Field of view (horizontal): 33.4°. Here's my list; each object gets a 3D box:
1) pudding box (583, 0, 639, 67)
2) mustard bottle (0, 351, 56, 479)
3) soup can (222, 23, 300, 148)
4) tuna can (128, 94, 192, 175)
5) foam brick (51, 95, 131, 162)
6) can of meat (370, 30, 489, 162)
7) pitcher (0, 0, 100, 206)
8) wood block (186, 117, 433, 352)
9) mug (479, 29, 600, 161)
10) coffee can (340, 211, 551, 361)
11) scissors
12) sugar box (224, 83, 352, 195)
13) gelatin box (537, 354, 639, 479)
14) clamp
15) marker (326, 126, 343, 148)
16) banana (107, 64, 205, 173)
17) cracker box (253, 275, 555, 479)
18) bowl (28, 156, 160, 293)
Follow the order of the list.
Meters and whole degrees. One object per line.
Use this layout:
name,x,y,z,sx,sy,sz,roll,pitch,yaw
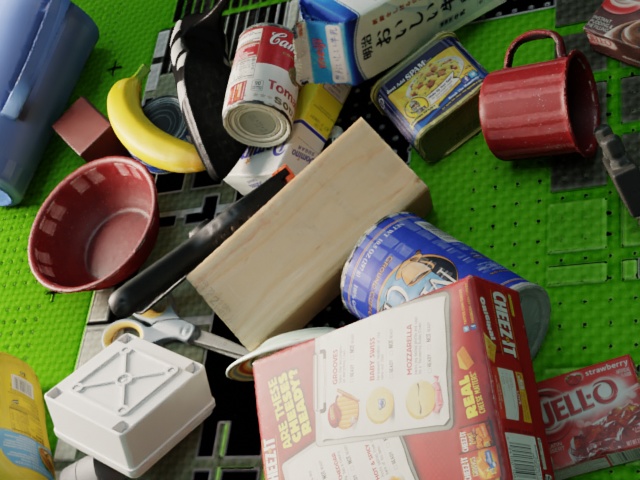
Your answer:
pudding box,0.306,-0.195,0.946,0.114,0.039,0.090,33,81,39
mustard bottle,-0.291,0.199,1.001,0.058,0.096,0.192,-30,52,9
soup can,-0.053,-0.149,1.025,0.069,0.068,0.102,-9,53,24
tuna can,-0.169,-0.116,1.166,0.086,0.033,0.086,-14,56,21
foam brick,-0.253,-0.115,1.201,0.051,0.053,0.078,-46,49,-3
can of meat,0.112,-0.134,1.006,0.102,0.057,0.084,-38,53,4
pitcher,-0.355,-0.170,1.238,0.145,0.149,0.242,9,69,19
wood block,-0.006,0.002,0.951,0.206,0.090,0.090,-42,76,0
mug,0.189,-0.125,0.929,0.082,0.093,0.117,-5,90,32
coffee can,0.100,0.051,0.869,0.140,0.102,0.103,33,81,39
scissors,-0.142,0.102,1.030,0.202,0.016,0.096,35,83,39
sugar box,-0.026,-0.128,1.074,0.094,0.048,0.176,1,58,49
gelatin box,0.203,0.135,0.807,0.089,0.030,0.073,-20,54,18
clamp,-0.107,0.006,0.992,0.210,0.165,0.036,-38,91,-12
marker,0.017,-0.059,1.037,0.020,0.020,0.121,-16,55,20
banana,-0.181,-0.121,1.128,0.069,0.037,0.198,-38,51,2
cracker box,0.055,0.139,0.771,0.214,0.072,0.164,-26,60,36
bowl,-0.225,-0.006,1.116,0.162,0.055,0.162,-14,56,21
